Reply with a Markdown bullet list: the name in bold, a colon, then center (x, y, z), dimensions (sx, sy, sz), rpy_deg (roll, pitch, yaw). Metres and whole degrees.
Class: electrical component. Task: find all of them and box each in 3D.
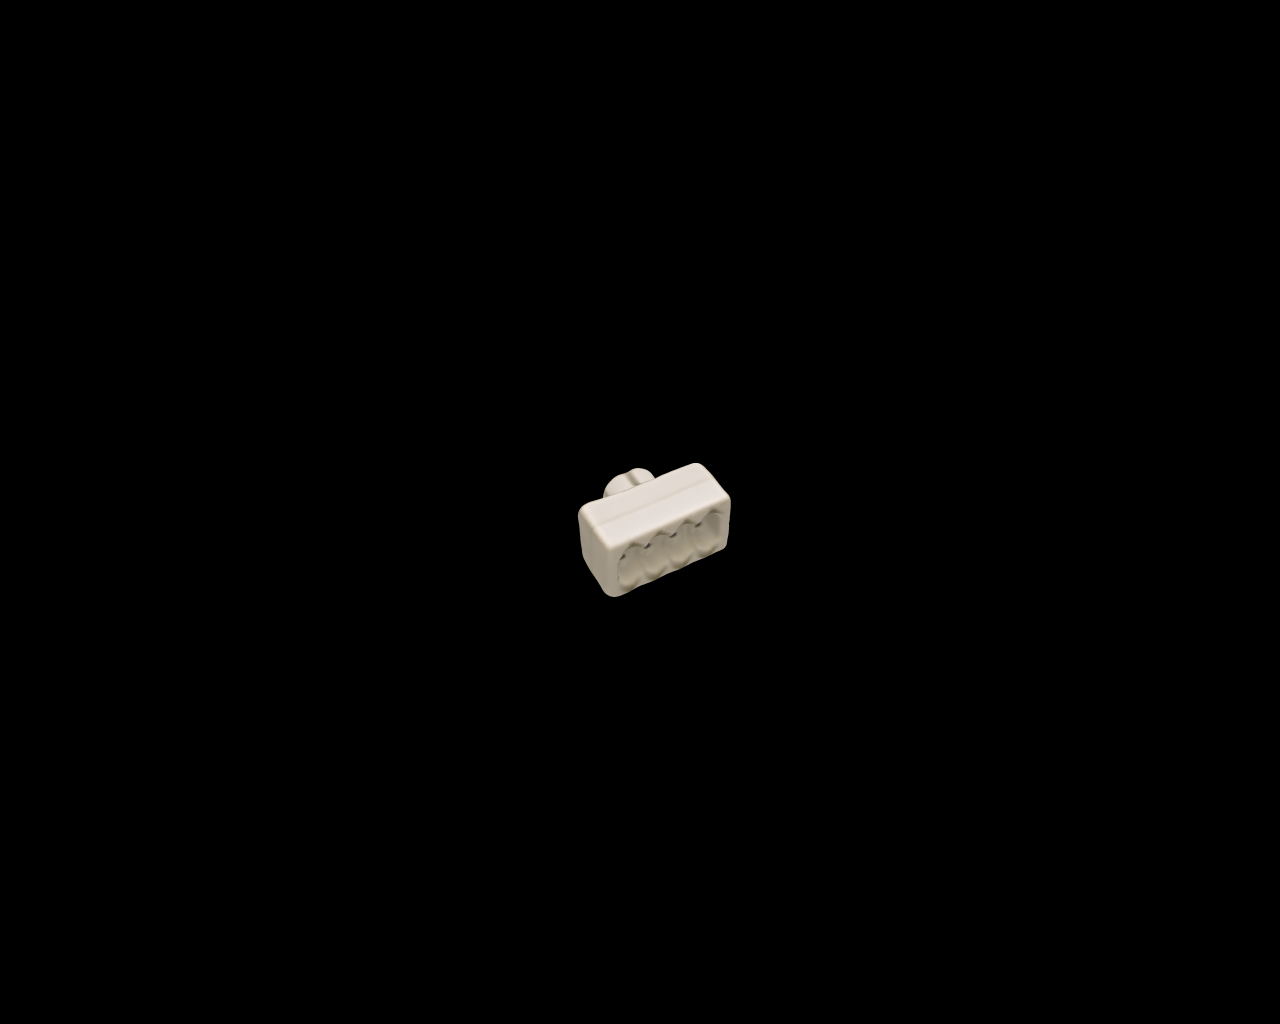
- **electrical component**: center (0.001, -0.003, 0.650), dimensions (0.083, 0.076, 0.047), rpy_deg (-22, -38, -18)
